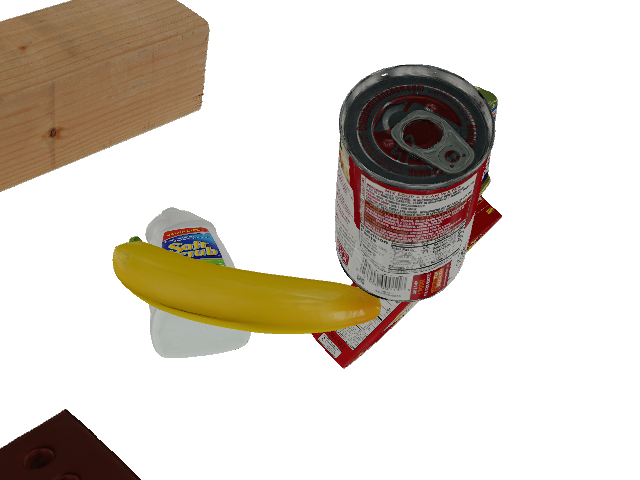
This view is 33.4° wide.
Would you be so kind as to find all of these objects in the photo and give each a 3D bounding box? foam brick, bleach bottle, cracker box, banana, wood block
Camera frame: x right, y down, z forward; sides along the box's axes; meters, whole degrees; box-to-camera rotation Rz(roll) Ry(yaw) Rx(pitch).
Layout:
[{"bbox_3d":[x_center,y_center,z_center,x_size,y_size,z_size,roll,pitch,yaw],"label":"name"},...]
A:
[{"bbox_3d":[-0.111,0.126,0.483,0.052,0.051,0.078,-31,44,-32],"label":"foam brick"},{"bbox_3d":[-0.145,0.029,1.121,0.102,0.068,0.251,-4,27,-16],"label":"bleach bottle"},{"bbox_3d":[0.099,0.038,1.269,0.214,0.072,0.164,-49,-9,33],"label":"cracker box"},{"bbox_3d":[-0.062,0.027,0.676,0.198,0.037,0.069,15,33,26],"label":"banana"},{"bbox_3d":[-0.197,-0.129,0.857,0.090,0.091,0.205,37,46,27],"label":"wood block"}]

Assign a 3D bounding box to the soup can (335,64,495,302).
[{"bbox_3d":[0.041,-0.023,0.502,0.068,0.068,0.102,0,-33,0],"label":"soup can"}]

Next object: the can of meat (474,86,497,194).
[{"bbox_3d":[0.100,-0.093,0.929,0.102,0.084,0.057,17,35,21],"label":"can of meat"}]
